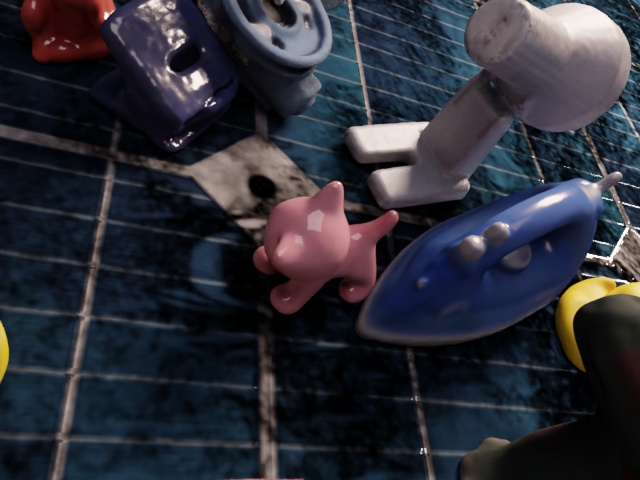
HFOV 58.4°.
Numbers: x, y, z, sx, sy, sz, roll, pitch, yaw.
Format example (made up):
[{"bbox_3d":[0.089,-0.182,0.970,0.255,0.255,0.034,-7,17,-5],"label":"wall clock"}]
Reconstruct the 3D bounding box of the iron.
[{"bbox_3d":[0.155,0.008,0.494,0.259,0.141,0.118,-19,67,-37],"label":"iron"}]

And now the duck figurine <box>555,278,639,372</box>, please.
[{"bbox_3d":[0.285,0.071,0.556,0.077,0.086,0.105,30,48,-6],"label":"duck figurine"}]

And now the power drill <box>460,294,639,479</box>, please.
[{"bbox_3d":[0.179,0.159,0.351,0.076,0.208,0.229,15,51,-18],"label":"power drill"}]

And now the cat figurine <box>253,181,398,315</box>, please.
[{"bbox_3d":[0.004,0.002,0.432,0.128,0.117,0.067,-9,62,-33],"label":"cat figurine"}]

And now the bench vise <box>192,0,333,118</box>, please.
[{"bbox_3d":[-0.064,-0.233,0.499,0.208,0.219,0.121,24,49,-11],"label":"bench vise"}]

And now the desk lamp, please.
[{"bbox_3d":[0.165,-0.134,0.555,0.204,0.213,0.118,-12,63,-34],"label":"desk lamp"}]

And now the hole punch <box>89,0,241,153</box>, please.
[{"bbox_3d":[-0.124,-0.148,0.490,0.101,0.091,0.109,36,48,-1],"label":"hole punch"}]

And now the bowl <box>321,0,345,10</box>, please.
[{"bbox_3d":[-0.031,-0.325,0.682,0.168,0.074,0.167,15,51,-19],"label":"bowl"}]

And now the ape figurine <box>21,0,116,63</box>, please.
[{"bbox_3d":[-0.205,-0.199,0.483,0.078,0.092,0.076,24,49,-11],"label":"ape figurine"}]
